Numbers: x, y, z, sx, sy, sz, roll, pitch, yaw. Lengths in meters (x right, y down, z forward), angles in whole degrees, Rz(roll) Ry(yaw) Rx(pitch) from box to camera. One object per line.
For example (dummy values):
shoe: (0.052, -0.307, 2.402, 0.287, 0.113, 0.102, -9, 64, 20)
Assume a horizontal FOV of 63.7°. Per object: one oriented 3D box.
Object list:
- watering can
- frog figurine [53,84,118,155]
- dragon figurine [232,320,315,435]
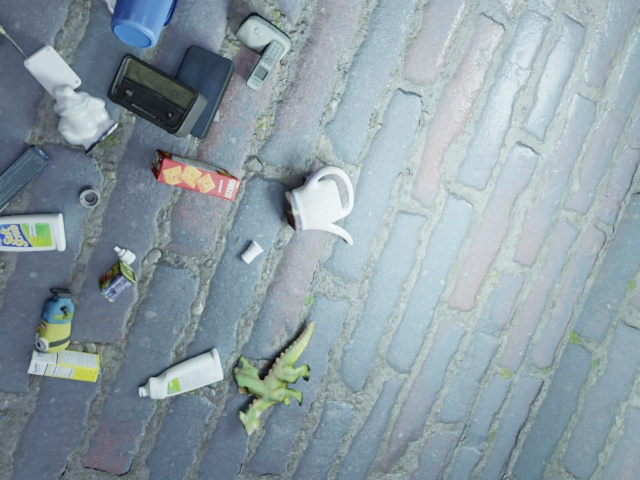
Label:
watering can: (0.005, -0.083, 1.648, 0.225, 0.106, 0.339, -17, 132, -8)
frog figurine: (-0.607, -0.313, 1.291, 0.137, 0.125, 0.157, -37, 119, 8)
dragon figurine: (-0.170, 0.450, 1.729, 0.242, 0.122, 0.411, 13, 89, -19)
